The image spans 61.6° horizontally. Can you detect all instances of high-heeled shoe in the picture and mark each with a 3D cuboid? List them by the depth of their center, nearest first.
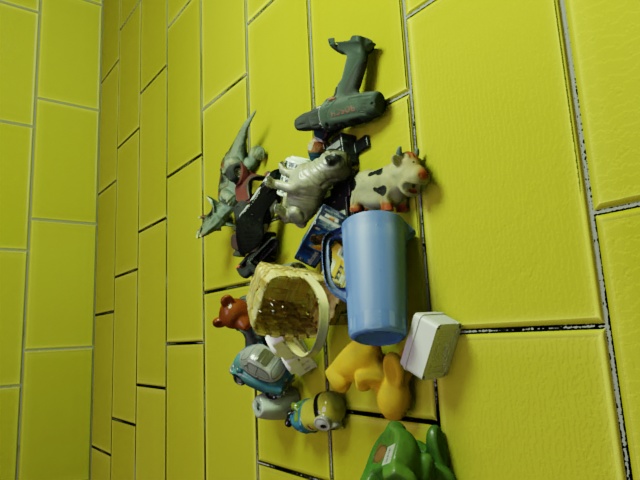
[{"bbox_3d":[-0.156,-0.080,1.464,0.248,0.086,0.145,-59,2,29],"label":"high-heeled shoe"}]

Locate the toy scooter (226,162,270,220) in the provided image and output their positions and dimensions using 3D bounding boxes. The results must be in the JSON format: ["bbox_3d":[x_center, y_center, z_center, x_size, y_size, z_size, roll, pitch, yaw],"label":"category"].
[{"bbox_3d":[-0.185,-0.135,1.515,0.075,0.135,0.183,-3,103,49],"label":"toy scooter"}]

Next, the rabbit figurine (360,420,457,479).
[{"bbox_3d":[0.174,0.414,0.958,0.121,0.170,0.159,-49,9,36],"label":"rabbit figurine"}]

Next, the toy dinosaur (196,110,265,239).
[{"bbox_3d":[-0.261,-0.187,1.619,0.192,0.131,0.404,19,95,52],"label":"toy dinosaur"}]

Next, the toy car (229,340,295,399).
[{"bbox_3d":[-0.142,0.311,1.321,0.162,0.109,0.102,27,141,19],"label":"toy car"}]

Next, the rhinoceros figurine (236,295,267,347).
[{"bbox_3d":[-0.182,0.243,1.462,0.073,0.112,0.190,-12,84,54],"label":"rhinoceros figurine"}]

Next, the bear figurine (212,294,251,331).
[{"bbox_3d":[-0.159,0.198,1.358,0.132,0.196,0.120,46,121,38],"label":"bear figurine"}]

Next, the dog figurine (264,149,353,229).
[{"bbox_3d":[-0.003,-0.110,1.203,0.191,0.172,0.121,-5,42,29],"label":"dog figurine"}]

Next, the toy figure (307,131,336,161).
[{"bbox_3d":[0.006,-0.254,1.318,0.058,0.064,0.154,26,108,13],"label":"toy figure"}]

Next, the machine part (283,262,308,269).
[{"bbox_3d":[-0.104,0.105,1.402,0.243,0.079,0.079,-15,74,50],"label":"machine part"}]

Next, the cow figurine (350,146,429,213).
[{"bbox_3d":[0.144,-0.119,1.102,0.195,0.085,0.127,-1,91,53],"label":"cow figurine"}]

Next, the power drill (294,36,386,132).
[{"bbox_3d":[0.044,-0.351,1.223,0.232,0.086,0.207,5,80,35],"label":"power drill"}]

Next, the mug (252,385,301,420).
[{"bbox_3d":[-0.121,0.419,1.362,0.109,0.107,0.081,-47,50,37],"label":"mug"}]

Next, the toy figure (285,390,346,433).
[{"bbox_3d":[-0.013,0.401,1.247,0.180,0.082,0.089,-29,66,51],"label":"toy figure"}]

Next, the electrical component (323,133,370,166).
[{"bbox_3d":[0.061,-0.207,1.247,0.119,0.048,0.075,-21,70,52],"label":"electrical component"}]

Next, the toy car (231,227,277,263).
[{"bbox_3d":[-0.185,0.012,1.534,0.202,0.053,0.089,6,96,44],"label":"toy car"}]

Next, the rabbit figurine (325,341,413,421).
[{"bbox_3d":[0.125,0.272,1.078,0.162,0.122,0.173,-49,63,25],"label":"rabbit figurine"}]

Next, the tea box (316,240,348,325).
[{"bbox_3d":[0.053,0.096,1.203,0.098,0.068,0.169,47,123,45],"label":"tea box"}]

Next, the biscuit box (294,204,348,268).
[{"bbox_3d":[-0.003,-0.004,1.231,0.059,0.063,0.202,-65,4,-28],"label":"biscuit box"}]

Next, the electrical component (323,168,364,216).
[{"bbox_3d":[0.053,-0.099,1.236,0.115,0.058,0.134,-13,75,49],"label":"electrical component"}]
